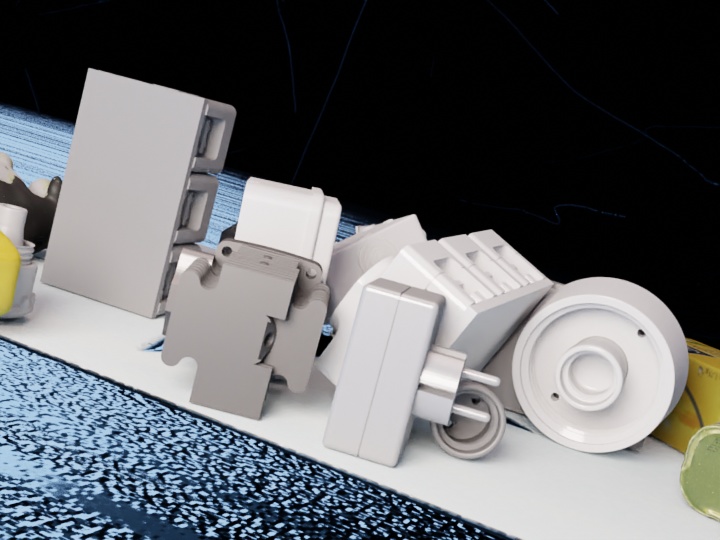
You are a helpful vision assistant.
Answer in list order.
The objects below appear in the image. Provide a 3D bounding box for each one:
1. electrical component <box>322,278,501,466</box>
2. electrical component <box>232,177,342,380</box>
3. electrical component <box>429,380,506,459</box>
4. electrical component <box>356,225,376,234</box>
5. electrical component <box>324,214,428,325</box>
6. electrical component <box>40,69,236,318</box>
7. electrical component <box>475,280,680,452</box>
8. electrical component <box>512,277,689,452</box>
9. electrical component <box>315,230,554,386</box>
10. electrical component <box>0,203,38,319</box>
[{"bbox_3d":[0.031,0.055,0.536,0.076,0.083,0.047,16,6,8],"label":"electrical component"},{"bbox_3d":[-0.051,0.004,0.659,0.057,0.113,0.078,12,7,-5],"label":"electrical component"},{"bbox_3d":[0.057,0.080,0.588,0.040,0.040,0.046,15,0,0],"label":"electrical component"},{"bbox_3d":[-0.008,-0.002,1.031,0.057,0.078,0.058,-3,4,7],"label":"electrical component"},{"bbox_3d":[0.000,0.000,0.786,0.100,0.048,0.100,-26,5,-20],"label":"electrical component"},{"bbox_3d":[-0.151,-0.053,0.744,0.089,0.150,0.062,17,7,15],"label":"electrical component"},{"bbox_3d":[0.135,0.056,0.748,0.150,0.089,0.062,17,6,14],"label":"electrical component"},{"bbox_3d":[0.147,0.061,0.672,0.108,0.108,0.060,17,12,18],"label":"electrical component"},{"bbox_3d":[0.045,0.028,0.641,0.062,0.089,0.150,43,21,16],"label":"electrical component"},{"bbox_3d":[-0.204,-0.006,0.608,0.048,0.062,0.048,15,6,-2],"label":"electrical component"}]
